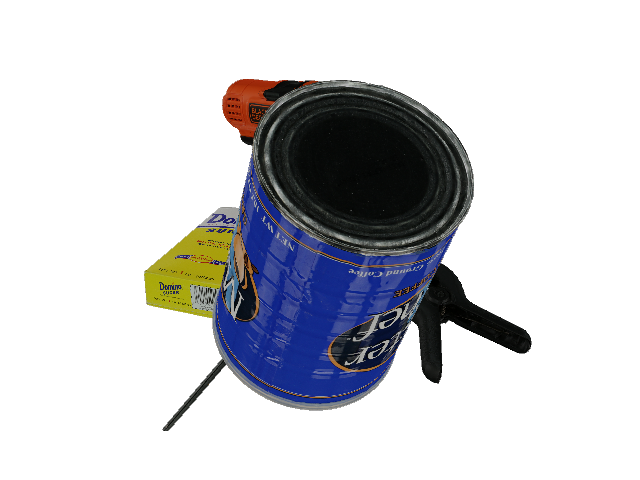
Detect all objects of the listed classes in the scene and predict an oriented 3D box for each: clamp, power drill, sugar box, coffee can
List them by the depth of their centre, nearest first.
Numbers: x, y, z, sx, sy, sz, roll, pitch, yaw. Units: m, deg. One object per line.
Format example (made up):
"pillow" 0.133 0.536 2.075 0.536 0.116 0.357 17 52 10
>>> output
"coffee can" 0.006 0.006 0.530 0.102 0.103 0.140 0 -37 -15
"power drill" -0.008 -0.043 0.907 0.057 0.188 0.185 -17 21 -37
"clamp" 0.128 0.067 1.061 0.120 0.039 0.171 -3 44 -24
"sugar box" -0.103 0.019 1.132 0.093 0.048 0.176 9 30 19

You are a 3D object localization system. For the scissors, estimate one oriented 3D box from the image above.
"scissors" -0.044 0.057 0.725 0.016 0.201 0.096 41 -5 0
